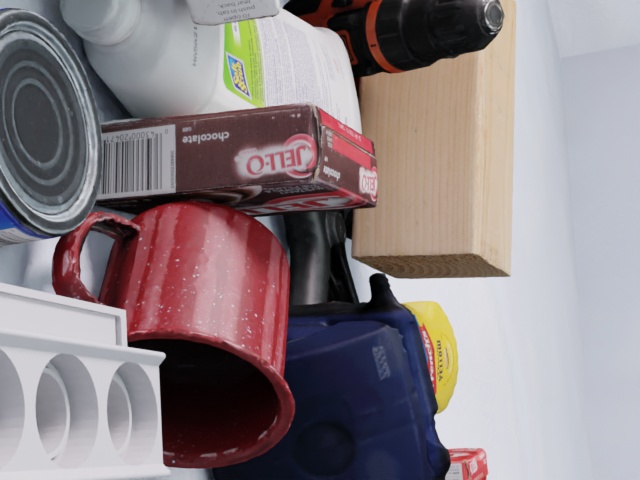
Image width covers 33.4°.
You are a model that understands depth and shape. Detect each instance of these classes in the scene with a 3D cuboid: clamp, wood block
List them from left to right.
[{"bbox_3d":[-0.005,0.001,0.706,0.120,0.039,0.171,-18,96,-77],"label":"clamp"},{"bbox_3d":[0.083,-0.081,0.755,0.090,0.091,0.206,25,65,-61],"label":"wood block"}]

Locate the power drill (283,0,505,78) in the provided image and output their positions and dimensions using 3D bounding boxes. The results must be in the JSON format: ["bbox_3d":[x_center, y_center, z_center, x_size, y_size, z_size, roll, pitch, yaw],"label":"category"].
[{"bbox_3d":[0.017,-0.192,0.664,0.057,0.185,0.187,-34,113,-38],"label":"power drill"}]

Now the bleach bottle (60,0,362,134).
[{"bbox_3d":[-0.052,-0.095,0.564,0.250,0.068,0.102,17,60,-67],"label":"bleach bottle"}]

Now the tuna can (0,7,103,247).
[{"bbox_3d":[-0.115,-0.041,0.392,0.086,0.034,0.086,-8,90,-72],"label":"tuna can"}]

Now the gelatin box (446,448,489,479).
[{"bbox_3d":[0.074,0.172,0.786,0.073,0.089,0.030,12,72,-71],"label":"gelatin box"}]

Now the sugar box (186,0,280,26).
[{"bbox_3d":[-0.053,-0.186,0.436,0.093,0.048,0.176,-94,176,-48],"label":"sugar box"}]

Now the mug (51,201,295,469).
[{"bbox_3d":[-0.063,0.032,0.449,0.117,0.093,0.081,37,36,-30],"label":"mug"}]

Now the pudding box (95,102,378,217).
[{"bbox_3d":[-0.038,-0.032,0.493,0.090,0.114,0.039,18,71,-69],"label":"pudding box"}]

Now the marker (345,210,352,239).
[{"bbox_3d":[0.036,-0.041,0.876,0.121,0.020,0.020,-75,151,-49],"label":"marker"}]

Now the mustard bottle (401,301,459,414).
[{"bbox_3d":[0.063,0.097,0.836,0.191,0.058,0.096,7,81,-71],"label":"mustard bottle"}]

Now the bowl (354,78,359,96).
[{"bbox_3d":[0.028,-0.122,0.830,0.162,0.055,0.162,-9,90,-72],"label":"bowl"}]
